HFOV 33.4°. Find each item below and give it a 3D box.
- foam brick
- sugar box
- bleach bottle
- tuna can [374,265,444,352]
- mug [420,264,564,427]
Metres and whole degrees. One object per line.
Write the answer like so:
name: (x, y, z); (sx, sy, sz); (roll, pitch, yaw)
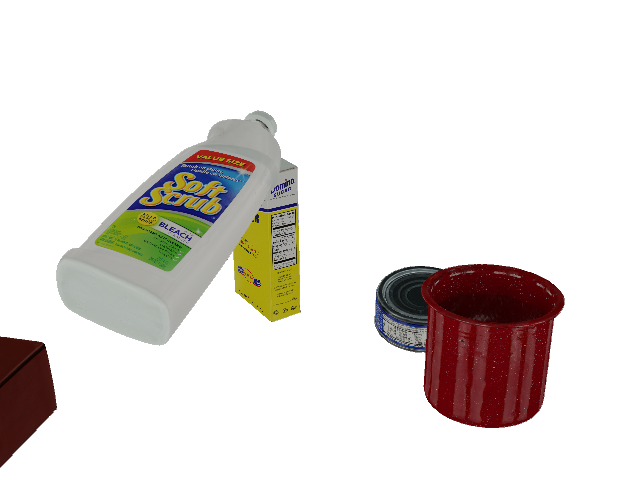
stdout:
foam brick: (-0.213, 0.103, 0.677); (0.053, 0.051, 0.078); (6, 29, 22)
sugar box: (-0.062, -0.009, 1.180); (0.048, 0.176, 0.093); (-17, 28, -27)
bleach bottle: (-0.108, -0.030, 0.883); (0.102, 0.068, 0.250); (22, 47, 10)
tuna can: (0.091, 0.059, 0.948); (0.086, 0.034, 0.086); (-1, 34, 0)
mug: (0.112, 0.066, 0.724); (0.093, 0.081, 0.117); (1, 23, 0)
